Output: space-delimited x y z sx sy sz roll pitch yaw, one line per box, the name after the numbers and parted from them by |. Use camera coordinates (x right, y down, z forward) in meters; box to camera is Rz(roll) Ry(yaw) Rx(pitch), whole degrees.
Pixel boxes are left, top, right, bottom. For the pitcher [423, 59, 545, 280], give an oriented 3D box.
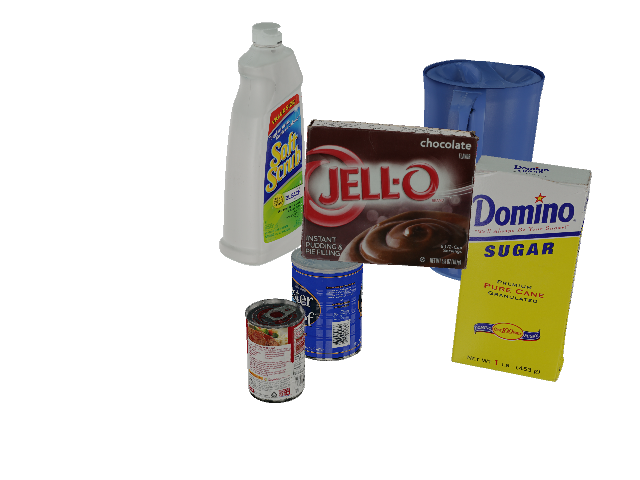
0.175 -0.076 1.213 0.149 0.243 0.145 -10 24 -22 | pitcher

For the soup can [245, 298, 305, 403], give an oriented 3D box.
-0.051 0.127 1.232 0.068 0.102 0.068 0 24 0 | soup can

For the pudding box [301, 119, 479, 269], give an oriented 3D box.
0.045 -0.032 0.710 0.113 0.090 0.039 3 17 2 | pudding box

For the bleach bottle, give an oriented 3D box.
-0.062 -0.105 1.147 0.068 0.251 0.102 20 32 36 | bleach bottle

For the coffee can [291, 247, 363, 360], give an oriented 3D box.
0.010 0.086 1.519 0.103 0.140 0.103 0 20 0 | coffee can

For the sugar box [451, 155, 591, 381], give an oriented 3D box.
0.164 0.024 0.883 0.093 0.176 0.048 9 25 16 | sugar box
